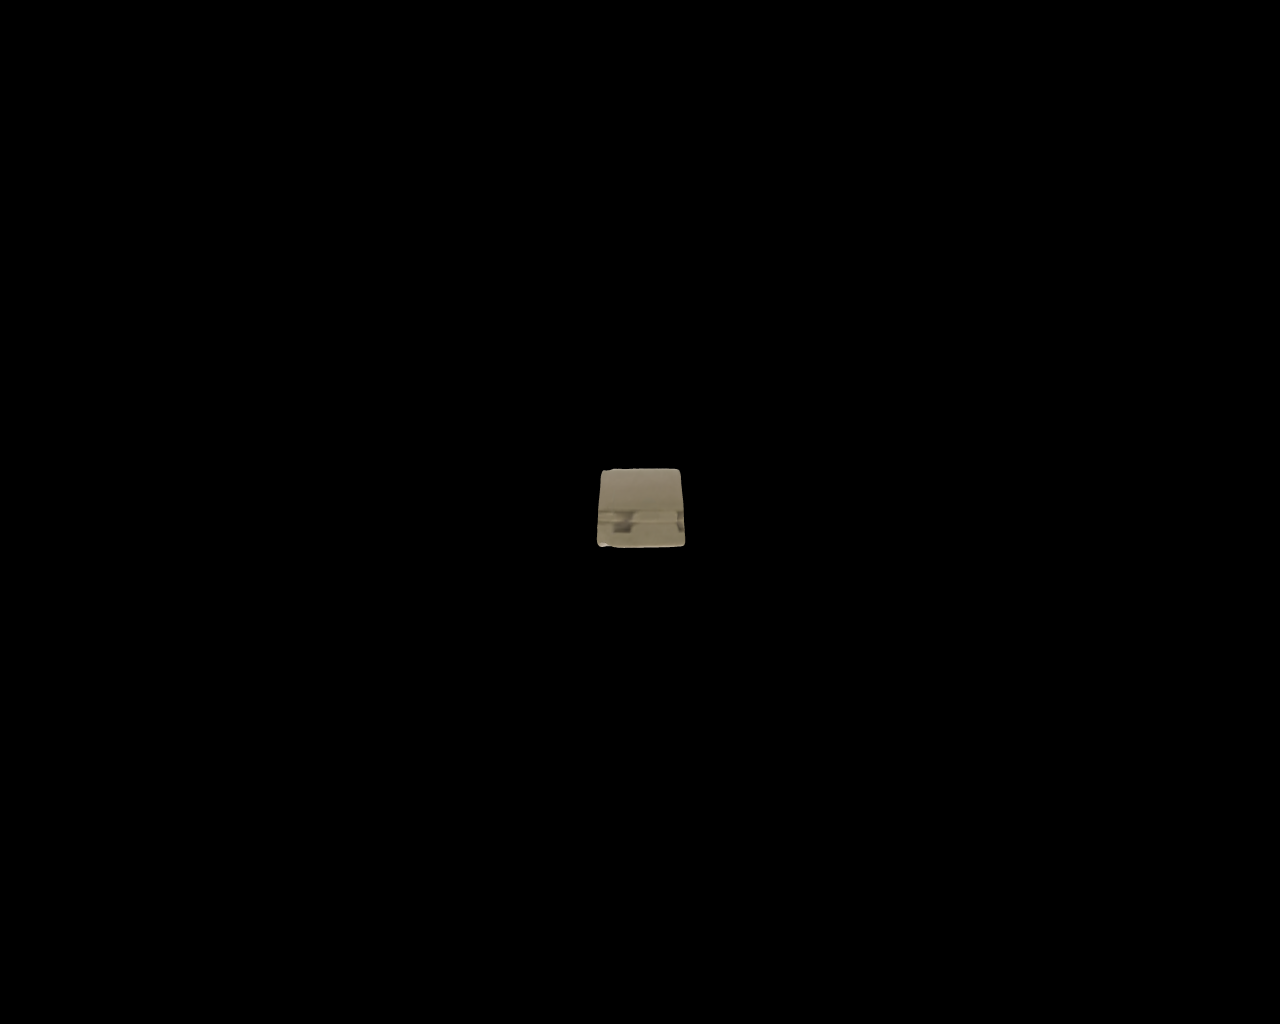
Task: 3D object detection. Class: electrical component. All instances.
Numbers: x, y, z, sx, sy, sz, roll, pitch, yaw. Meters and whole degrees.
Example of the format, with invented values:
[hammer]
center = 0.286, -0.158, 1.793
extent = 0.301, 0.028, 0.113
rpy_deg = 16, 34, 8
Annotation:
[electrical component]
center = 0.001, -0.003, 0.650
extent = 0.055, 0.047, 0.055
rpy_deg = 0, 0, 0
